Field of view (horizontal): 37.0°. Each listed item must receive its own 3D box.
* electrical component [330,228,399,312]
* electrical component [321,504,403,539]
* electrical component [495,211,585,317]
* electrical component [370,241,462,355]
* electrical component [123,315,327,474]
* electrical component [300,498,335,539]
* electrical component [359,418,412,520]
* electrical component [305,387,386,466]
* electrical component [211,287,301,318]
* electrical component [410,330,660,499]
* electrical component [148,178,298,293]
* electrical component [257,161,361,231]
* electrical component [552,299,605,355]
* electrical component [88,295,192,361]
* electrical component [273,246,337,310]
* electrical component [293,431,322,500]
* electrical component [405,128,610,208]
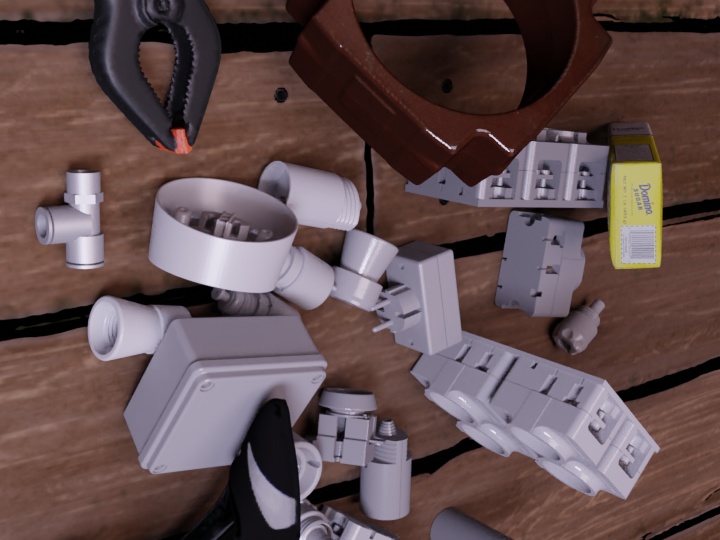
[{"bbox_3d":[0.000,0.000,0.853,0.045,0.045,0.055,26,85,-40],"label":"electrical component"},{"bbox_3d":[0.000,0.244,0.910,0.089,0.050,0.055,32,81,-39],"label":"electrical component"},{"bbox_3d":[0.166,-0.005,0.980,0.056,0.050,0.089,2,100,-39],"label":"electrical component"},{"bbox_3d":[0.038,0.029,0.888,0.076,0.047,0.083,-21,114,-33],"label":"electrical component"},{"bbox_3d":[-0.096,0.087,0.761,0.109,0.056,0.108,0,135,-39],"label":"electrical component"},{"bbox_3d":[-0.042,0.213,0.861,0.048,0.062,0.048,-11,108,-37],"label":"electrical component"},{"bbox_3d":[0.022,0.165,0.912,0.043,0.043,0.081,-9,106,-37],"label":"electrical component"},{"bbox_3d":[-0.011,0.125,0.870,0.048,0.066,0.055,5,90,-77],"label":"electrical component"},{"bbox_3d":[-0.079,0.033,0.801,0.078,0.040,0.040,36,78,-38],"label":"electrical component"},{"bbox_3d":[0.139,0.119,0.901,0.060,0.186,0.105,-54,128,-14],"label":"electrical component"},{"bbox_3d":[-0.095,-0.024,0.740,0.099,0.099,0.064,7,103,-39],"label":"electrical component"},{"bbox_3d":[-0.033,-0.054,0.814,0.081,0.043,0.043,8,96,-40],"label":"electrical component"},{"bbox_3d":[0.216,0.052,1.044,0.061,0.035,0.035,-44,124,-24],"label":"electrical component"},{"bbox_3d":[-0.150,0.041,0.747,0.065,0.044,0.044,5,98,-44],"label":"electrical component"},{"bbox_3d":[-0.054,0.000,0.812,0.078,0.040,0.040,34,79,-38],"label":"electrical component"},{"bbox_3d":[-0.063,0.150,0.839,0.055,0.047,0.055,-11,108,-36],"label":"electrical component"},{"bbox_3d":[0.125,-0.089,0.900,0.150,0.089,0.061,-2,102,-38],"label":"electrical component"}]
